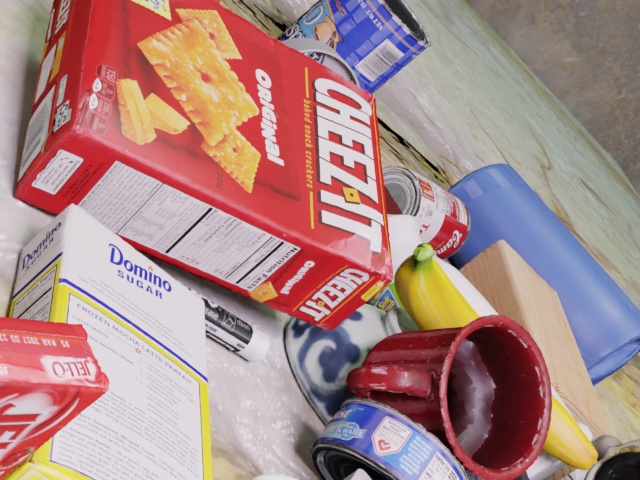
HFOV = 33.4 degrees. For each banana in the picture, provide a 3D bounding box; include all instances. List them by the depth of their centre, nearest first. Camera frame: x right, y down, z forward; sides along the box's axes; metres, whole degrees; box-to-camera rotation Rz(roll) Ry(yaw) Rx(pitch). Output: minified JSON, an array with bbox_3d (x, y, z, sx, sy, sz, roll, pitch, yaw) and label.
[{"bbox_3d":[0.105,0.075,0.689,0.197,0.037,0.070,48,-2,-18],"label":"banana"}]

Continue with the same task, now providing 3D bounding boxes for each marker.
[{"bbox_3d":[-0.076,0.036,0.603,0.121,0.020,0.020,36,25,-36],"label":"marker"}]

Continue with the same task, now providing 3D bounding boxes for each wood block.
[{"bbox_3d":[0.163,0.103,0.906,0.090,0.091,0.206,42,22,-23],"label":"wood block"}]

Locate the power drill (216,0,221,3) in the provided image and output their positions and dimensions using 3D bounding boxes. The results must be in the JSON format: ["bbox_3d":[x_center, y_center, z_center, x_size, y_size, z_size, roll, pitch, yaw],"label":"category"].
[{"bbox_3d":[-0.154,-0.231,0.847,0.184,0.057,0.187,59,21,20],"label":"power drill"}]

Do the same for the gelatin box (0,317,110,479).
[{"bbox_3d":[-0.124,0.060,0.346,0.073,0.089,0.030,17,38,-58],"label":"gelatin box"}]

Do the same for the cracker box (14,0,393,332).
[{"bbox_3d":[-0.059,-0.061,0.633,0.213,0.072,0.164,25,43,-29],"label":"cracker box"}]

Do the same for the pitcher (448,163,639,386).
[{"bbox_3d":[0.227,0.041,1.109,0.243,0.145,0.149,56,-13,22],"label":"pitcher"}]

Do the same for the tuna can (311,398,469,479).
[{"bbox_3d":[0.038,0.129,0.592,0.086,0.086,0.033,47,62,-13],"label":"tuna can"}]

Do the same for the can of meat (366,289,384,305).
[{"bbox_3d":[-0.005,0.001,0.767,0.083,0.057,0.102,36,24,-40],"label":"can of meat"}]

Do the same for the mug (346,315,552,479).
[{"bbox_3d":[0.066,0.090,0.620,0.117,0.082,0.093,14,74,-37],"label":"mug"}]

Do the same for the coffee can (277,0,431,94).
[{"bbox_3d":[0.020,-0.179,1.016,0.102,0.140,0.103,43,21,-21],"label":"coffee can"}]

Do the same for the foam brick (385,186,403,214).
[{"bbox_3d":[0.033,-0.024,0.902,0.052,0.051,0.078,16,40,-61],"label":"foam brick"}]

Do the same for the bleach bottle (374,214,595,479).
[{"bbox_3d":[0.092,0.067,0.792,0.251,0.102,0.068,60,8,22],"label":"bleach bottle"}]

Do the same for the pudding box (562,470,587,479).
[{"bbox_3d":[0.220,0.211,0.919,0.113,0.039,0.090,46,22,-10],"label":"pudding box"}]

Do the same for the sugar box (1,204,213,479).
[{"bbox_3d":[-0.094,0.067,0.470,0.093,0.048,0.176,41,18,-28],"label":"sugar box"}]

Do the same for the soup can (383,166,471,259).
[{"bbox_3d":[0.089,-0.025,1.004,0.102,0.069,0.068,22,34,-53],"label":"soup can"}]
